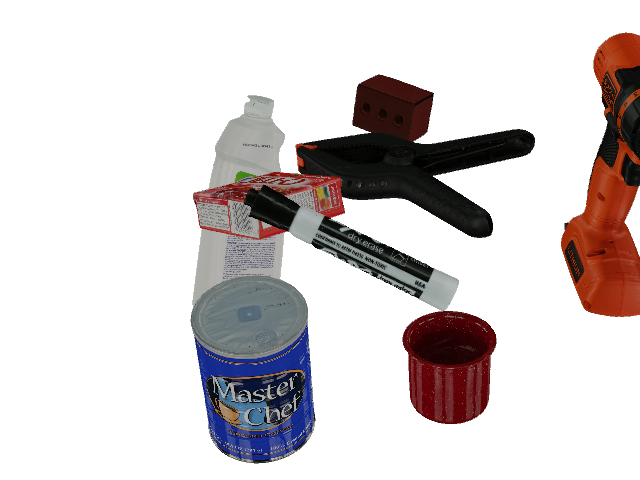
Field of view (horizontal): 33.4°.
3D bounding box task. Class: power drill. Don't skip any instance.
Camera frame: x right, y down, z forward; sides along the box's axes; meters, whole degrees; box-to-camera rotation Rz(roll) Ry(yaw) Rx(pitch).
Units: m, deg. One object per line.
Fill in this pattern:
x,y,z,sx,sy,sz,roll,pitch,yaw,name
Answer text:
0.231,-0.037,0.789,0.057,0.188,0.184,4,35,-1,power drill

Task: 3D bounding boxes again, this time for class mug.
0.138,0.125,1.090,0.093,0.081,0.117,19,39,33,mug

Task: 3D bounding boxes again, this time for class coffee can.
-0.059,0.117,0.971,0.103,0.140,0.103,-2,38,2,coffee can

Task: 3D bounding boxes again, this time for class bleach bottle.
-0.078,-0.035,1.190,0.102,0.251,0.068,-1,19,-32,bleach bottle

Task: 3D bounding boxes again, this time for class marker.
0.015,0.003,0.564,0.121,0.020,0.020,26,0,1,marker

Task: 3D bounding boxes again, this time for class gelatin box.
-0.038,-0.027,0.759,0.073,0.030,0.089,-17,15,-31,gelatin box

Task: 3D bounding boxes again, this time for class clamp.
0.081,-0.067,0.947,0.210,0.036,0.164,12,35,27,clamp

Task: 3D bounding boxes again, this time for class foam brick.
0.083,-0.152,1.236,0.078,0.053,0.051,23,33,26,foam brick
